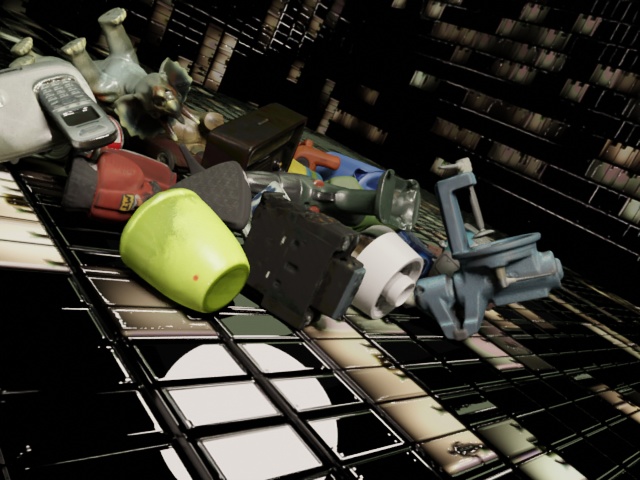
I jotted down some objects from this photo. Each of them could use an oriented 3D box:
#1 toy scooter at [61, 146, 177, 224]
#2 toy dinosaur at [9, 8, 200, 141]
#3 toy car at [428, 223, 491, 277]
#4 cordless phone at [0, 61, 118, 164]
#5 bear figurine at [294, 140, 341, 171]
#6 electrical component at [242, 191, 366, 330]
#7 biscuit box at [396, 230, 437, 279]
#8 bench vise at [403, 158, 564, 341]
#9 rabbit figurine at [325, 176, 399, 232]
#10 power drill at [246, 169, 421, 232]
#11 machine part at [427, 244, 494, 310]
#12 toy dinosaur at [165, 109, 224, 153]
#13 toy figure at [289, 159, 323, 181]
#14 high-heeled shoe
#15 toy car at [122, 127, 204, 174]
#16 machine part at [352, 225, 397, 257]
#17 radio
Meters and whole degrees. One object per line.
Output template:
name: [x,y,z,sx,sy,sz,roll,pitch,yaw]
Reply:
toy scooter: [-0.223,-0.063,0.626,0.135,0.075,0.184,16,12,-28]
toy dinosaur: [-0.362,-0.230,0.846,0.405,0.131,0.192,-1,-43,27]
toy car: [0.229,0.058,0.894,0.103,0.161,0.109,-25,58,-21]
cordless phone: [-0.304,-0.120,0.580,0.146,0.088,0.184,-25,42,-27]
bear figurine: [-0.039,-0.186,1.332,0.132,0.120,0.196,26,8,-11]
electrical component: [-0.020,0.025,0.571,0.134,0.114,0.058,28,16,19]
biscuit box: [0.156,0.011,1.030,0.063,0.059,0.203,34,10,-18]
bench vise: [0.207,0.010,0.755,0.224,0.240,0.129,-15,-2,33]
rabbit figurine: [0.074,-0.042,0.996,0.170,0.121,0.159,7,-3,-14]
power drill: [0.024,-0.058,0.773,0.207,0.086,0.232,-2,-10,40]
machine part: [0.277,0.071,1.052,0.179,0.056,0.179,25,13,-6]
toy dinosaur: [-0.256,-0.215,1.090,0.199,0.105,0.471,28,3,43]
toy figure: [-0.057,-0.125,1.110,0.180,0.082,0.089,22,37,-34]
high-heeled shoe: [-0.117,-0.030,0.656,0.249,0.086,0.145,50,-12,51]
toy car: [-0.269,-0.149,0.909,0.202,0.053,0.089,30,20,32]
machine part: [0.079,0.022,0.838,0.079,0.079,0.243,28,13,12]
radio: [-0.108,-0.135,0.876,0.073,0.131,0.229,29,31,9]
